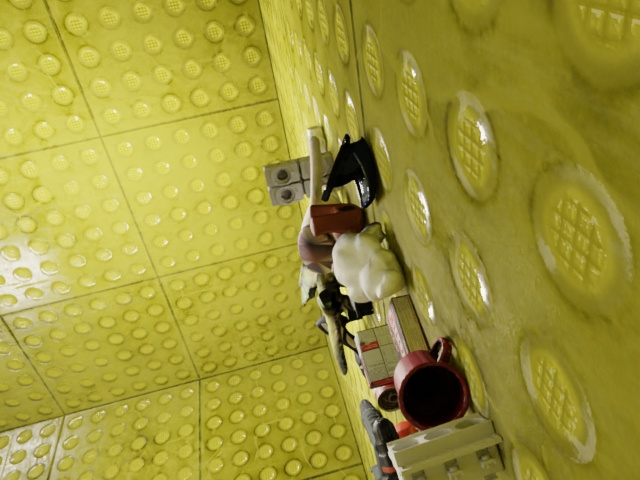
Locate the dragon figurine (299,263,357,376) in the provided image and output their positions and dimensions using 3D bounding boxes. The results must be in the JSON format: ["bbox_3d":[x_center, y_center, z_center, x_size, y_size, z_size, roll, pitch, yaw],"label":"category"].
[{"bbox_3d":[0.008,0.159,1.484,0.242,0.122,0.410,180,89,-66],"label":"dragon figurine"}]

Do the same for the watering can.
[{"bbox_3d":[0.004,-0.065,1.286,0.230,0.104,0.340,-70,-32,-46],"label":"watering can"}]

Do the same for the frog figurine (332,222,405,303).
[{"bbox_3d":[0.082,0.056,0.896,0.163,0.122,0.134,-90,10,-59],"label":"frog figurine"}]
